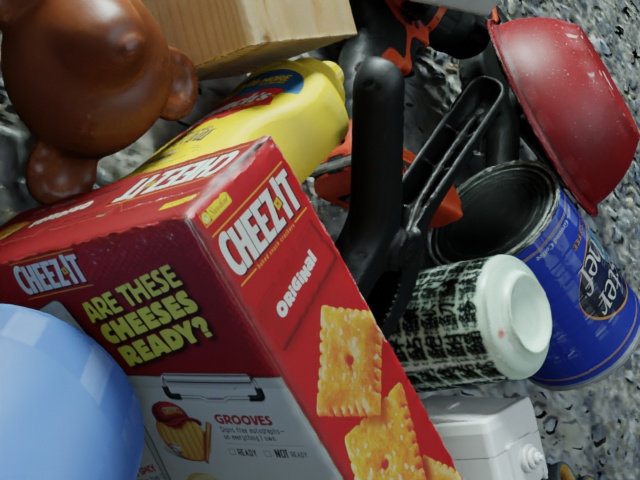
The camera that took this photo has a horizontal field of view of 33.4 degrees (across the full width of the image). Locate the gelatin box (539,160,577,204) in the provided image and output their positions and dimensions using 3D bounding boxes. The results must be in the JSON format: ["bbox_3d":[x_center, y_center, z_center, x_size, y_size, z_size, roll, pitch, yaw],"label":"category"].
[{"bbox_3d":[0.217,-0.081,0.921,0.073,0.030,0.089,-27,102,-50],"label":"gelatin box"}]

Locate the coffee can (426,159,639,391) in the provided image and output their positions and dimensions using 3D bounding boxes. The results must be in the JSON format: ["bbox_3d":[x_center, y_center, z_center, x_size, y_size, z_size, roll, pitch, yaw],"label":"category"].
[{"bbox_3d":[0.156,0.027,0.764,0.140,0.103,0.102,49,48,-31],"label":"coffee can"}]

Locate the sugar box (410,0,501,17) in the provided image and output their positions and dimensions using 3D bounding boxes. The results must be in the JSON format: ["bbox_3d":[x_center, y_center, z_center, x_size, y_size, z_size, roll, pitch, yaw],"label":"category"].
[{"bbox_3d":[0.044,-0.219,0.673,0.093,0.048,0.176,-5,50,-51],"label":"sugar box"}]

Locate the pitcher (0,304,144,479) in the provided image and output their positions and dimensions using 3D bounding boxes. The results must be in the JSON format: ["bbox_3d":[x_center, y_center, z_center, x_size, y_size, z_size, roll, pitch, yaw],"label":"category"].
[{"bbox_3d":[-0.128,0.133,0.330,0.145,0.149,0.242,30,26,-11],"label":"pitcher"}]

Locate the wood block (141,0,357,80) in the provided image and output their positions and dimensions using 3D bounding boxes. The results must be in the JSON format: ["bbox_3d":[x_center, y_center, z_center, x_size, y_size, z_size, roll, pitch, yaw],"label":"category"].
[{"bbox_3d":[-0.064,-0.195,0.567,0.090,0.091,0.206,-19,96,-50],"label":"wood block"}]

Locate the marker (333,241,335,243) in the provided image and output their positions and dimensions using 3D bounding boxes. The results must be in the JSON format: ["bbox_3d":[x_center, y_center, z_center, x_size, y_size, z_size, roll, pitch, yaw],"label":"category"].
[{"bbox_3d":[-0.004,0.001,0.645,0.121,0.020,0.020,46,49,-33],"label":"marker"}]

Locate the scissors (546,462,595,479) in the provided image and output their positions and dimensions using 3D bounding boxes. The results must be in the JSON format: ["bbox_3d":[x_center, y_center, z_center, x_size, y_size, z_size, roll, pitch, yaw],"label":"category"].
[{"bbox_3d":[0.223,0.266,0.820,0.096,0.016,0.202,-1,68,-58],"label":"scissors"}]

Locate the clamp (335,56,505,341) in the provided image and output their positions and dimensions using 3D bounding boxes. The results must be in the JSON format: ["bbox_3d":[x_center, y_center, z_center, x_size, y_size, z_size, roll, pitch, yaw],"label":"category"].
[{"bbox_3d":[0.033,-0.005,0.594,0.164,0.036,0.210,5,109,-62],"label":"clamp"}]

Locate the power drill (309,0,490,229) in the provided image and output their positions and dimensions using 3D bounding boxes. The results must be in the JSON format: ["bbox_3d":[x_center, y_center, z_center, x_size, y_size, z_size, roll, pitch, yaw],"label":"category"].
[{"bbox_3d":[0.056,-0.105,0.716,0.184,0.057,0.187,18,65,-43],"label":"power drill"}]

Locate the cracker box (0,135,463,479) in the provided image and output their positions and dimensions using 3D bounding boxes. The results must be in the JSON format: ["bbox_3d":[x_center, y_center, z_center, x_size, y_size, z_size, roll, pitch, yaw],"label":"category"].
[{"bbox_3d":[-0.044,0.075,0.464,0.213,0.164,0.072,61,40,-20],"label":"cracker box"}]

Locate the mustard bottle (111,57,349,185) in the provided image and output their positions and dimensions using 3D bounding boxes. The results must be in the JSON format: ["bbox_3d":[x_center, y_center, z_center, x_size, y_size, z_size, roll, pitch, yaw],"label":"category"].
[{"bbox_3d":[-0.038,-0.046,0.554,0.191,0.096,0.058,-47,115,-45],"label":"mustard bottle"}]

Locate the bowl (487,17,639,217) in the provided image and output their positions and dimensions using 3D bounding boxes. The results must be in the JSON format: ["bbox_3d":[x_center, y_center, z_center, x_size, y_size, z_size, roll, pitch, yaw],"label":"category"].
[{"bbox_3d":[0.181,-0.099,0.758,0.162,0.055,0.162,49,23,-30],"label":"bowl"}]

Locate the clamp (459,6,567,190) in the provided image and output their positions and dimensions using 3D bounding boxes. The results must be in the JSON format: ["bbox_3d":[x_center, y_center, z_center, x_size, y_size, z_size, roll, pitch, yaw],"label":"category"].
[{"bbox_3d":[0.145,-0.099,0.835,0.120,0.039,0.171,-32,98,-48],"label":"clamp"}]
